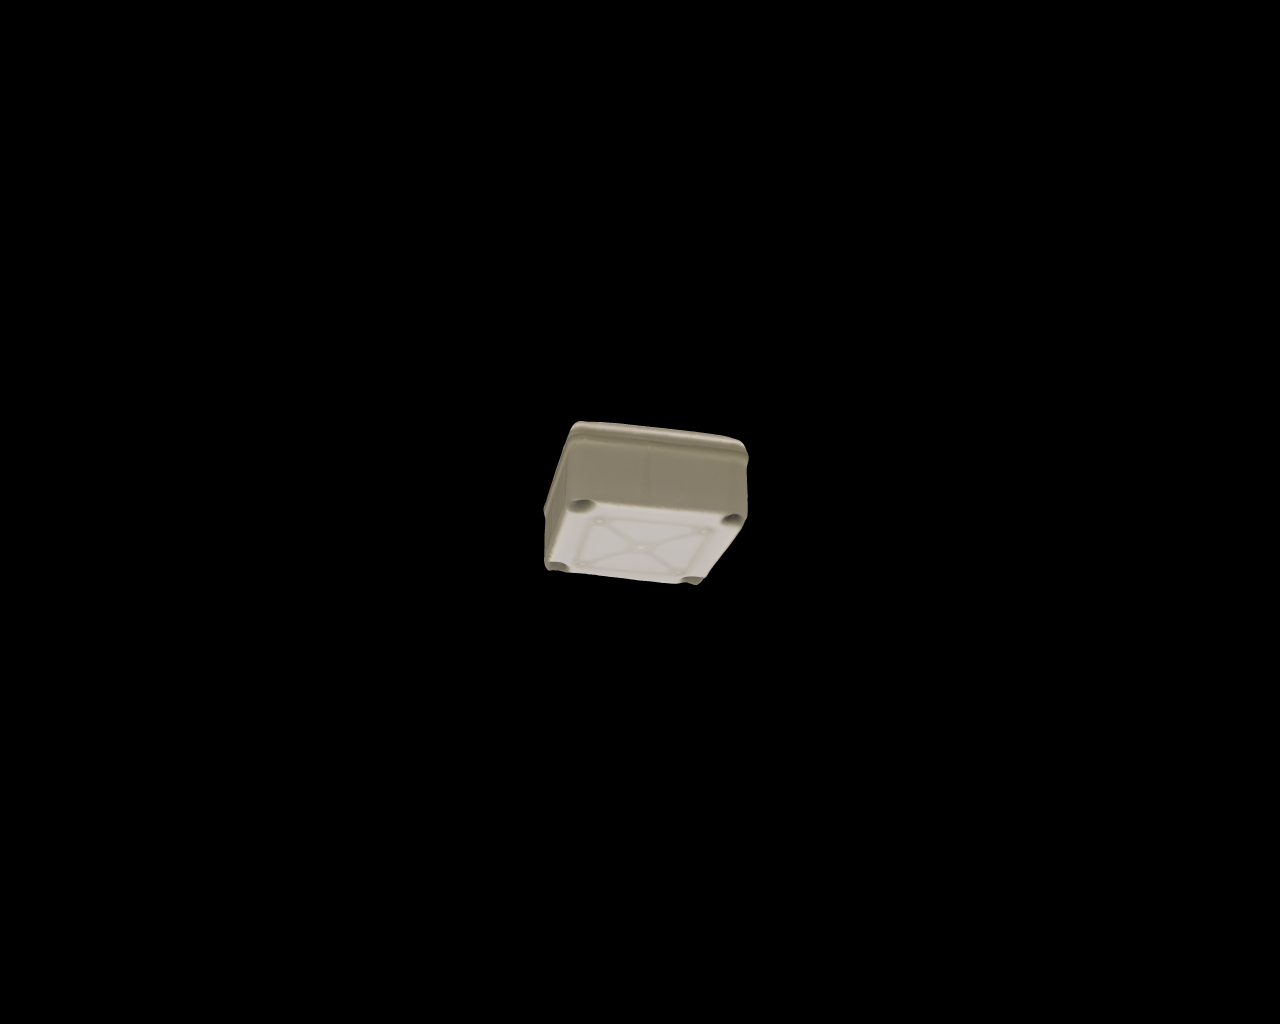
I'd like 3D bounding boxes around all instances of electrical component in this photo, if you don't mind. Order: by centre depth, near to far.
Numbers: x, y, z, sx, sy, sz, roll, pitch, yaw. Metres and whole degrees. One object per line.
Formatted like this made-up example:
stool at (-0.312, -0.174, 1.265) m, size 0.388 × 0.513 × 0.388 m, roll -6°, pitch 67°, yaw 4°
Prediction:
electrical component at (0.001, -0.003, 0.650) m, size 0.109 × 0.056 × 0.108 m, roll 6°, pitch -28°, yaw -12°
